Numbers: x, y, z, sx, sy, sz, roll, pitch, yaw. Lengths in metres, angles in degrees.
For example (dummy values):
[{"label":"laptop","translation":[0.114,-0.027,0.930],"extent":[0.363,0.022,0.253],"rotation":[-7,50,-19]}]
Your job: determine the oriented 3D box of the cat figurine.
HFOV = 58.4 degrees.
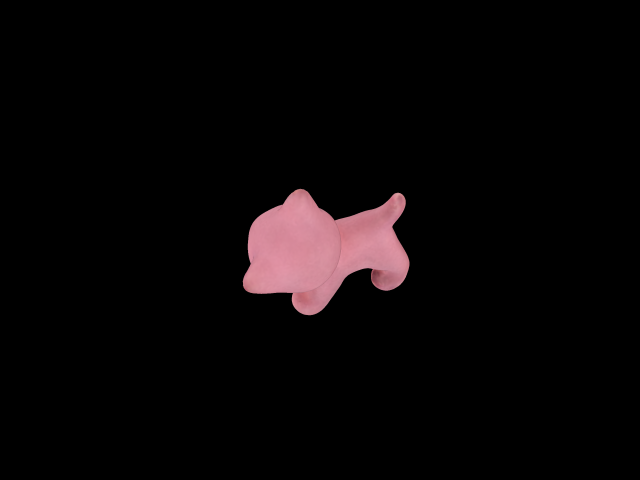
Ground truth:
[{"label":"cat figurine","translation":[0.004,0.001,0.400],"extent":[0.128,0.118,0.067],"rotation":[-20,66,-9]}]
